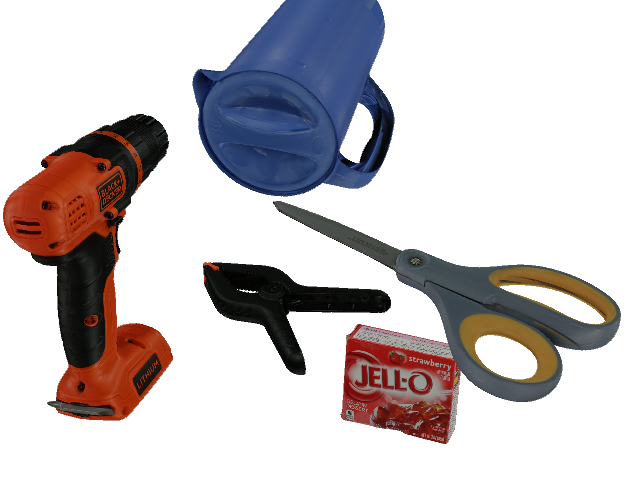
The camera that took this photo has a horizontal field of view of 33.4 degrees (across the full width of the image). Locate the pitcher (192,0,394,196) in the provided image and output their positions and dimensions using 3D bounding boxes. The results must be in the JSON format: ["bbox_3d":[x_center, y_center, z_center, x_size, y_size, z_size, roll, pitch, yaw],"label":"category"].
[{"bbox_3d":[-0.007,-0.156,1.036,0.145,0.149,0.242,-5,35,24],"label":"pitcher"}]

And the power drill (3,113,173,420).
[{"bbox_3d":[-0.149,0.017,0.754,0.057,0.188,0.184,3,24,19],"label":"power drill"}]

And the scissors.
[{"bbox_3d":[0.050,0.028,0.551,0.202,0.016,0.096,13,43,18],"label":"scissors"}]

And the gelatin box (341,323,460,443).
[{"bbox_3d":[0.062,0.111,0.825,0.089,0.073,0.030,11,22,19],"label":"gelatin box"}]

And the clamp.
[{"bbox_3d":[-0.051,0.072,1.148,0.210,0.036,0.164,17,32,26],"label":"clamp"}]
